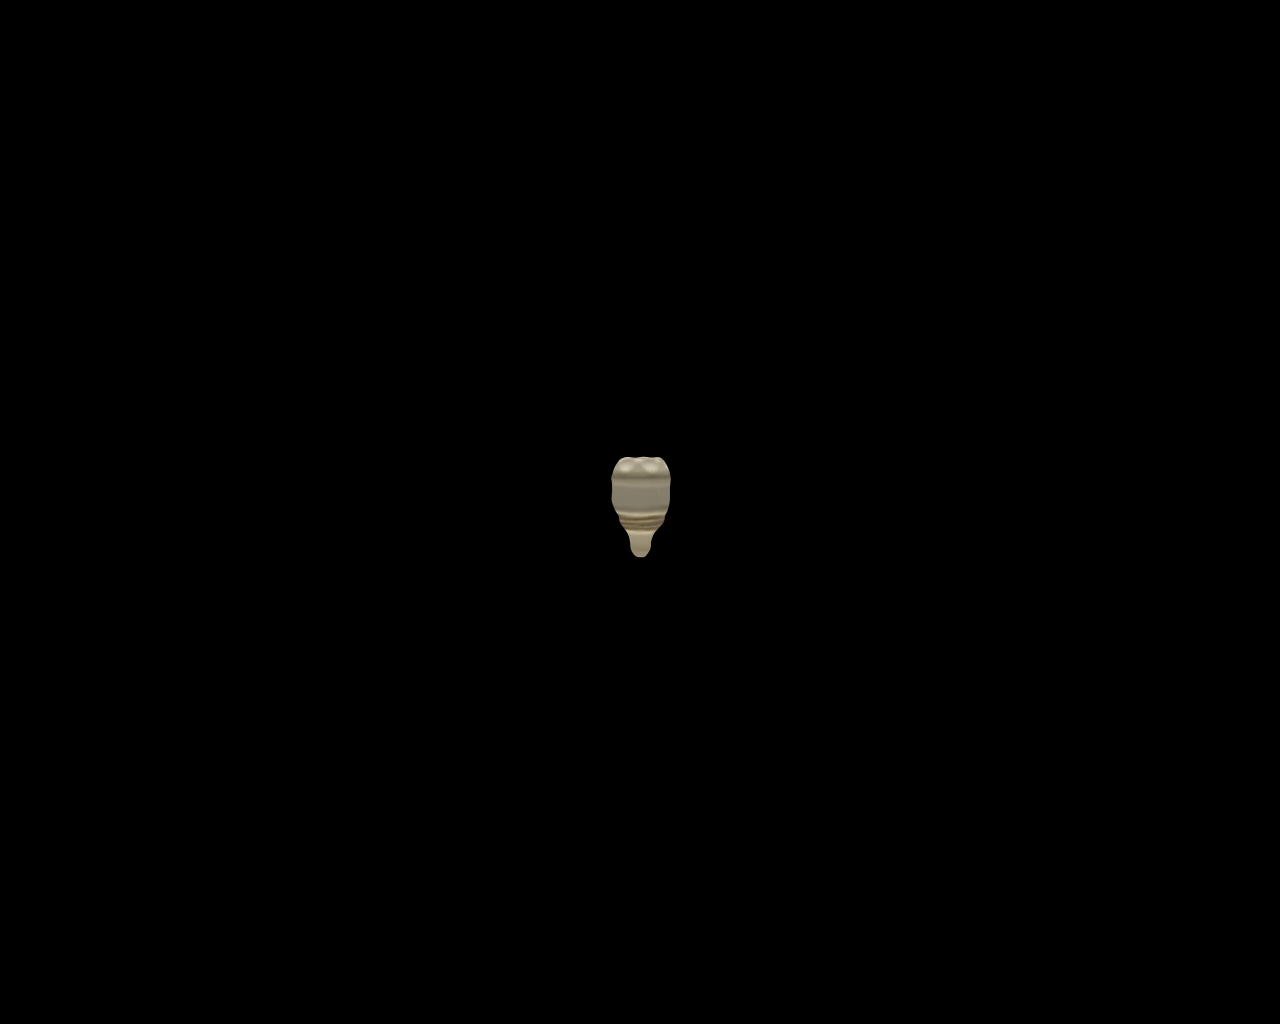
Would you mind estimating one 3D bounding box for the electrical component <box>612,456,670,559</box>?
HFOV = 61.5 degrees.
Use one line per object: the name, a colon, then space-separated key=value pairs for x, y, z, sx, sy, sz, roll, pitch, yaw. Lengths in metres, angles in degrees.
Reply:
electrical component: x=0.001 y=-0.003 z=0.650 sx=0.035 sy=0.061 sz=0.035 roll=0 pitch=5 yaw=0
